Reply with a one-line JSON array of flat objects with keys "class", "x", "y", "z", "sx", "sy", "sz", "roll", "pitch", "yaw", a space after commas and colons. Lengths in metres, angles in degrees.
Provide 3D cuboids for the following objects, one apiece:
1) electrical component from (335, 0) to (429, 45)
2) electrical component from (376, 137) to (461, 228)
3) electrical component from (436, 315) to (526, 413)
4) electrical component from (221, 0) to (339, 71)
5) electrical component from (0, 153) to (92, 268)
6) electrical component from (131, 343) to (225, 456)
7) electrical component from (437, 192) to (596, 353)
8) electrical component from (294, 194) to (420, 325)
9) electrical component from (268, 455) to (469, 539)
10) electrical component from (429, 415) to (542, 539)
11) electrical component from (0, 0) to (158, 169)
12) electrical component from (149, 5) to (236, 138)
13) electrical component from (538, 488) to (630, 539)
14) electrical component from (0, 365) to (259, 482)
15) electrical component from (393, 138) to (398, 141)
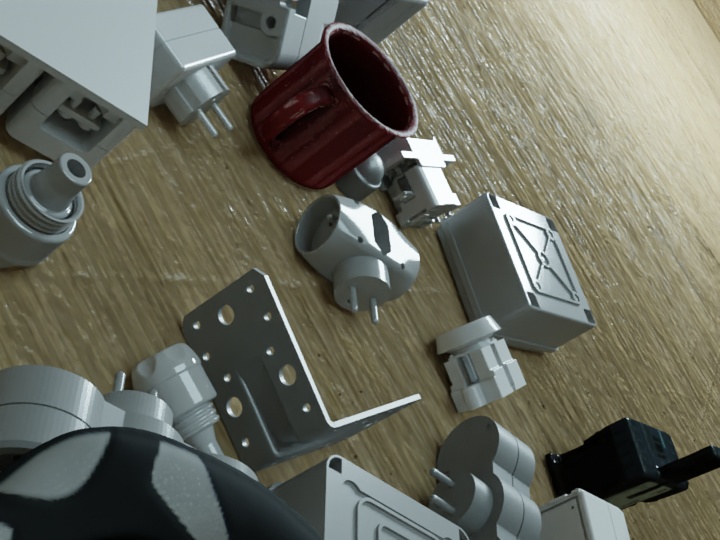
[{"class": "electrical component", "x": 0.009, "y": -0.226, "z": 0.883, "sx": 0.061, "sy": 0.096, "sz": 0.061, "roll": -14, "pitch": 73, "yaw": -59}, {"class": "electrical component", "x": 0.043, "y": -0.067, "z": 0.833, "sx": 0.081, "sy": 0.042, "sz": 0.063, "roll": -6, "pitch": 70, "yaw": -56}, {"class": "electrical component", "x": 0.083, "y": 0.065, "z": 0.759, "sx": 0.066, "sy": 0.048, "sz": 0.055, "roll": -13, "pitch": 80, "yaw": -59}, {"class": "electrical component", "x": -0.054, "y": -0.191, "z": 0.759, "sx": 0.054, "sy": 0.095, "sz": 0.059, "roll": 23, "pitch": 18, "yaw": 26}, {"class": "electrical component", "x": -0.150, "y": -0.031, "z": 0.498, "sx": 0.043, "sy": 0.062, "sz": 0.043, "roll": 36, "pitch": 36, "yaw": -31}, {"class": "electrical component", "x": -0.085, "y": 0.068, "z": 0.524, "sx": 0.061, "sy": 0.035, "sz": 0.035, "roll": 61, "pitch": 30, "yaw": 3}, {"class": "electrical component", "x": 0.127, "y": 0.004, "z": 0.868, "sx": 0.109, "sy": 0.056, "sz": 0.108, "roll": 15, "pitch": 49, "yaw": -48}, {"class": "electrical component", "x": 0.000, "y": 0.000, "z": 0.703, "sx": 0.077, "sy": 0.043, "sz": 0.079, "roll": 31, "pitch": 38, "yaw": -36}, {"class": "electrical component", "x": 0.001, "y": 0.155, "z": 0.540, "sx": 0.113, "sy": 0.057, "sz": 0.078, "roll": 36, "pitch": 35, "yaw": -31}, {"class": "electrical component", "x": 0.067, "y": 0.145, "z": 0.650, "sx": 0.074, "sy": 0.052, "sz": 0.138, "roll": 38, "pitch": 34, "yaw": -28}, {"class": "electrical component", "x": -0.172, "y": -0.151, "z": 0.585, "sx": 0.105, "sy": 0.060, "sz": 0.186, "roll": 31, "pitch": 38, "yaw": -36}, {"class": "electrical component", "x": -0.106, "y": -0.115, "z": 0.658, "sx": 0.076, "sy": 0.047, "sz": 0.066, "roll": 54, "pitch": 30, "yaw": -3}, {"class": "electrical component", "x": 0.144, "y": 0.202, "z": 0.696, "sx": 0.061, "sy": 0.062, "sz": 0.096, "roll": 31, "pitch": 38, "yaw": -37}, {"class": "electrical component", "x": -0.102, "y": 0.078, "z": 0.470, "sx": 0.138, "sy": 0.052, "sz": 0.073, "roll": 36, "pitch": 35, "yaw": -32}, {"class": "electrical component", "x": 0.007, "y": -0.134, "z": 0.843, "sx": 0.077, "sy": 0.043, "sz": 0.079, "roll": 57, "pitch": 29, "yaw": 3}]
